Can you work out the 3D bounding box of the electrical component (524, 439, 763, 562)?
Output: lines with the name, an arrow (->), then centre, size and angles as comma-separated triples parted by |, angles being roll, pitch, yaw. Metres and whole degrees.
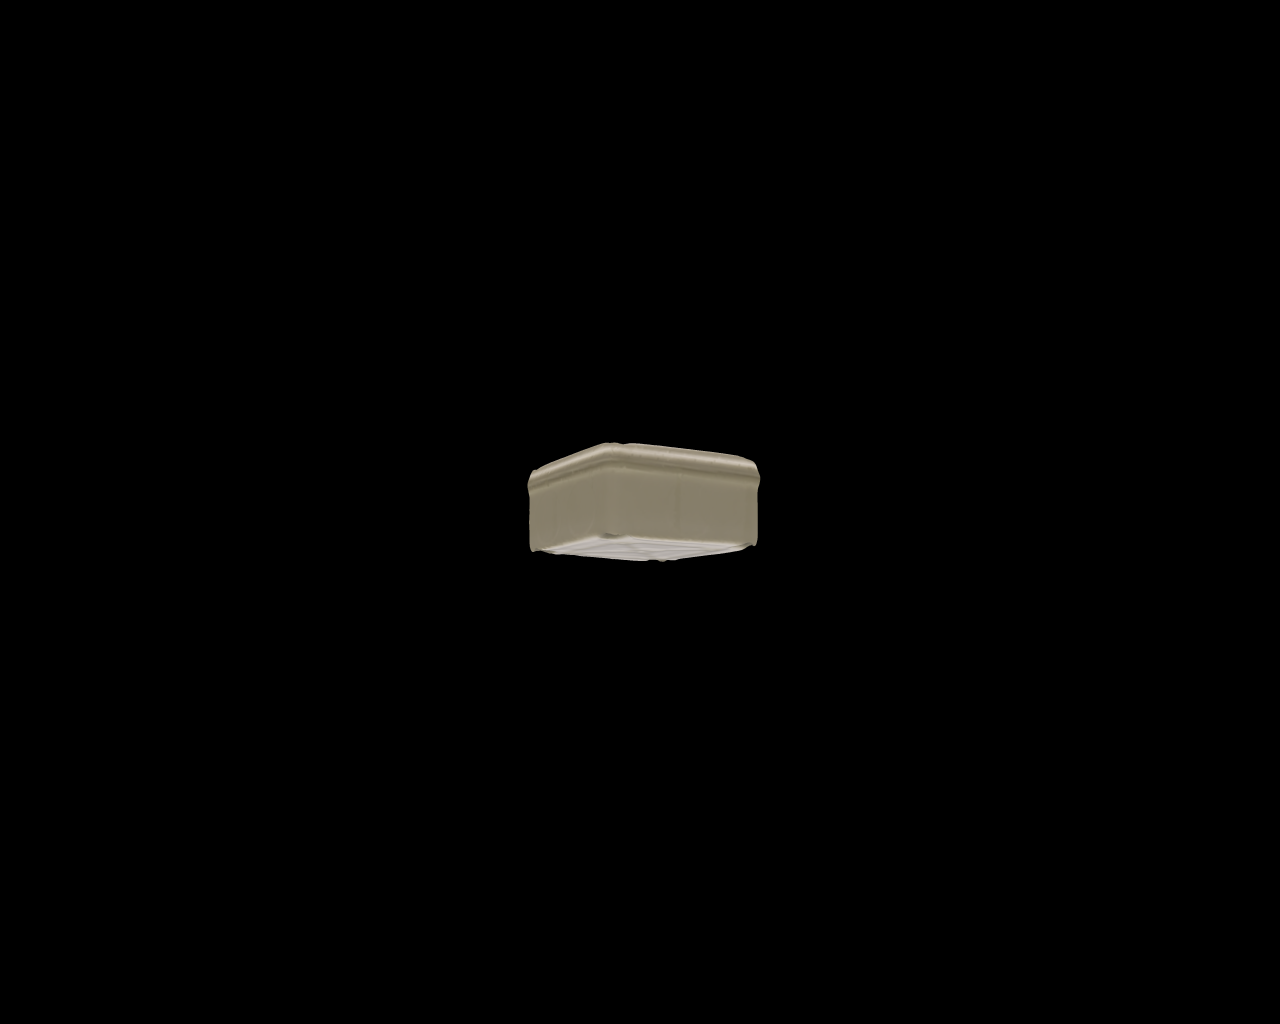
electrical component -> 0.001, -0.003, 0.650 | 0.109, 0.056, 0.108 | 5, -10, -32
